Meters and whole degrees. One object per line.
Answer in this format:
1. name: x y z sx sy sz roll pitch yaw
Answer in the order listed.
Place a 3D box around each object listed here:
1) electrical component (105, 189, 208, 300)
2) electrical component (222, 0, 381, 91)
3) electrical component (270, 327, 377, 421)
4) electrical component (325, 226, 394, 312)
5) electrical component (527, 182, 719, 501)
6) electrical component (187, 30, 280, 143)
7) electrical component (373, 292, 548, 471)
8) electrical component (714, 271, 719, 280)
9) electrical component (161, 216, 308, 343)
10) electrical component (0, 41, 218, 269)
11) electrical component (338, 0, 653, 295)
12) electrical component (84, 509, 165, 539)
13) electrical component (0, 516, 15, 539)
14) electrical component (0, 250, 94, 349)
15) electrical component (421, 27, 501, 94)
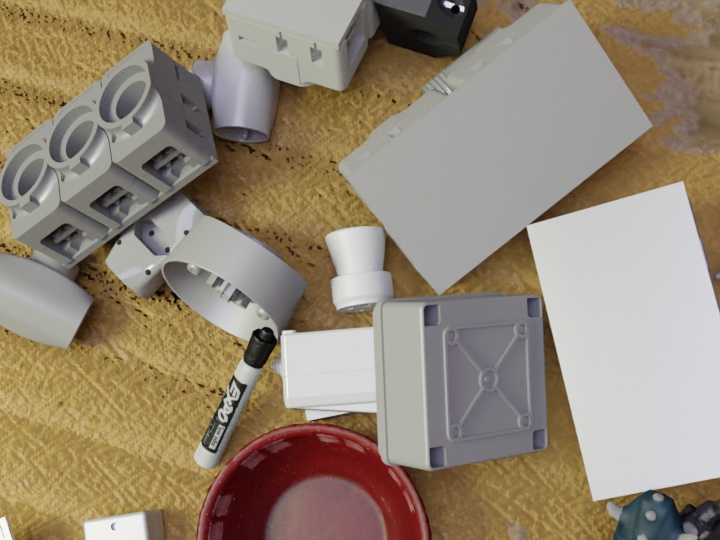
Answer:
1. electrical component: -0.160 -0.032 0.808 0.077 0.043 0.079 -46 75 -1
2. electrical component: -0.025 -0.212 0.785 0.089 0.061 0.150 20 65 12
3. electrical component: -0.016 0.074 0.758 0.096 0.061 0.061 -5 80 8
4. electrical component: 0.000 0.000 0.777 0.045 0.045 0.055 -8 80 8
5. electrical component: 0.190 0.049 0.718 0.105 0.060 0.186 -16 78 20
6. electrical component: -0.104 -0.140 0.817 0.079 0.043 0.077 4 81 10
7. electrical component: 0.067 0.071 0.713 0.109 0.056 0.108 -3 90 -35
8. electrical component: 0.280 -0.011 0.734 0.079 0.044 0.077 -38 77 2
9. electrical component: -0.089 0.008 0.765 0.099 0.099 0.064 31 81 13
10. electrical component: -0.185 -0.083 0.775 0.150 0.062 0.089 -32 51 20
11. electrical component: 0.090 -0.087 0.745 0.186 0.060 0.105 -38 108 1
12. electrical component: -0.168 0.214 0.752 0.047 0.075 0.083 -10 79 7
13. electrical component: -0.254 0.222 0.770 0.042 0.064 0.081 -22 78 3
14. electrical component: -0.237 0.009 0.809 0.077 0.043 0.079 28 52 -11
15. electrical component: 0.082 -0.135 0.787 0.081 0.043 0.043 -39 77 1
